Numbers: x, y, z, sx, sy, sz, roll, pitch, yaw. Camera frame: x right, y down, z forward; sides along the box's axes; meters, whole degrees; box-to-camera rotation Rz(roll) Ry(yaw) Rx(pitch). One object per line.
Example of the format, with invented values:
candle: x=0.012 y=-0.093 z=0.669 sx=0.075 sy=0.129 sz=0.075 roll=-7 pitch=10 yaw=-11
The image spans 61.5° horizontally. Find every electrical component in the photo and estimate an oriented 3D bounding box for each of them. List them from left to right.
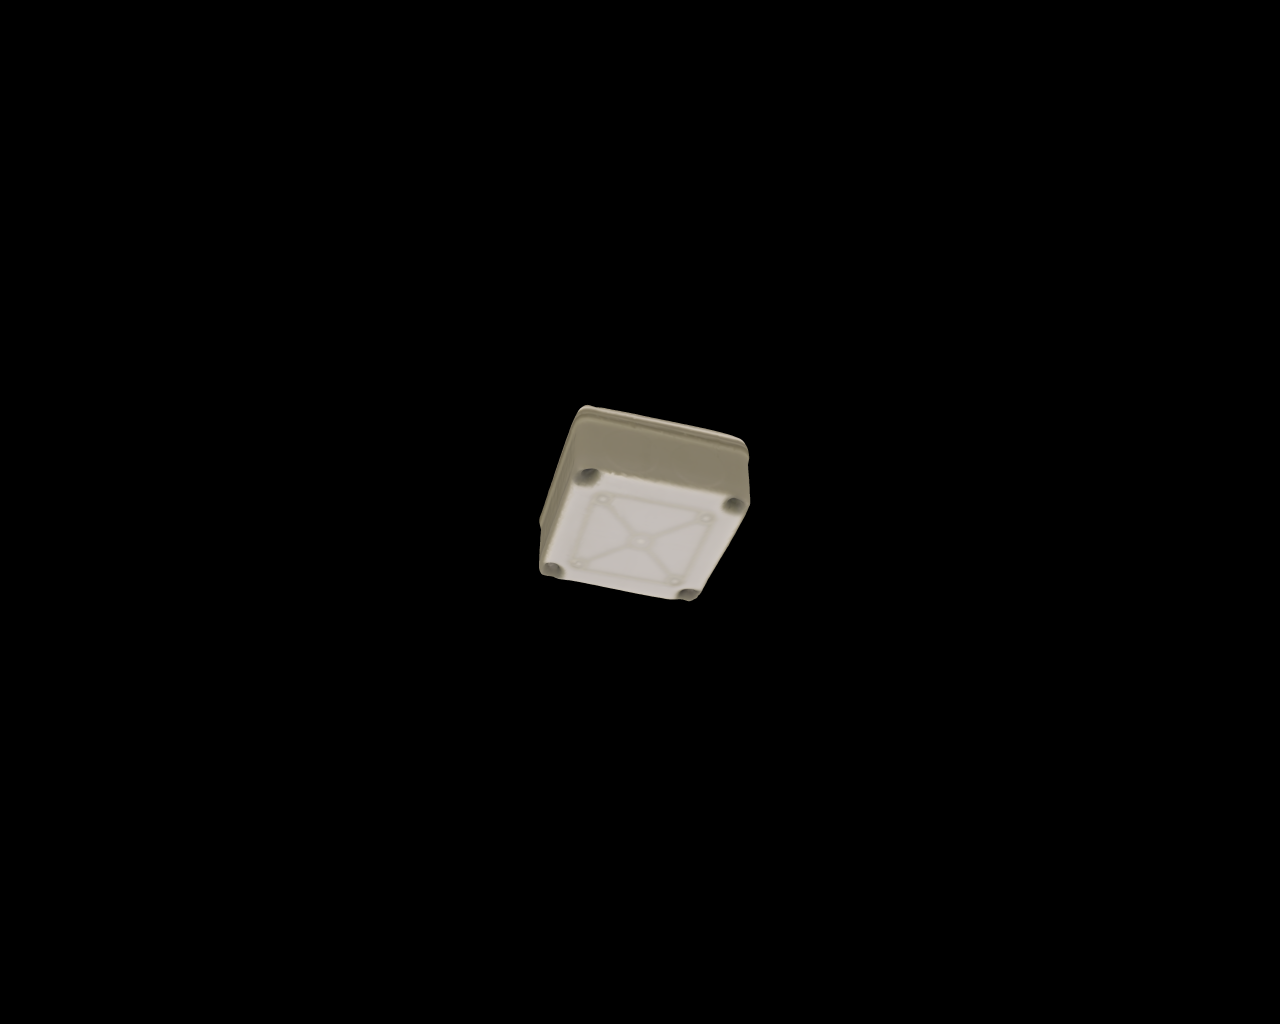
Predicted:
electrical component: x=0.001 y=-0.003 z=0.650 sx=0.109 sy=0.056 sz=0.108 roll=11 pitch=-43 yaw=-12
